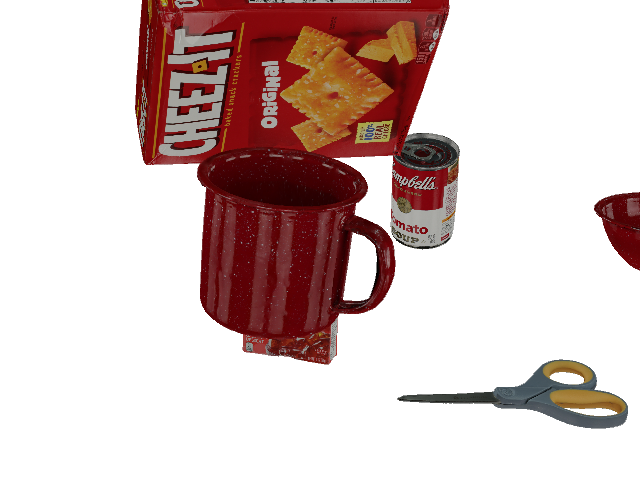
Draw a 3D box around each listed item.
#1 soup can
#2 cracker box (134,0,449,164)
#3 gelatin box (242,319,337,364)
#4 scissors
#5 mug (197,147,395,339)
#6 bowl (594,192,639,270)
[{"bbox_3d":[0.106,-0.051,1.103,0.068,0.102,0.068,-1,37,0],"label":"soup can"},{"bbox_3d":[-0.026,-0.133,0.806,0.213,0.072,0.164,-4,-35,-15],"label":"cracker box"},{"bbox_3d":[-0.029,0.072,0.998,0.089,0.073,0.030,7,17,17],"label":"gelatin box"},{"bbox_3d":[0.167,0.128,0.938,0.201,0.016,0.096,9,27,0],"label":"scissors"},{"bbox_3d":[-0.014,0.005,0.588,0.117,0.081,0.093,16,25,20],"label":"mug"},{"bbox_3d":[0.349,-0.002,1.044,0.162,0.055,0.162,0,17,0],"label":"bowl"}]
